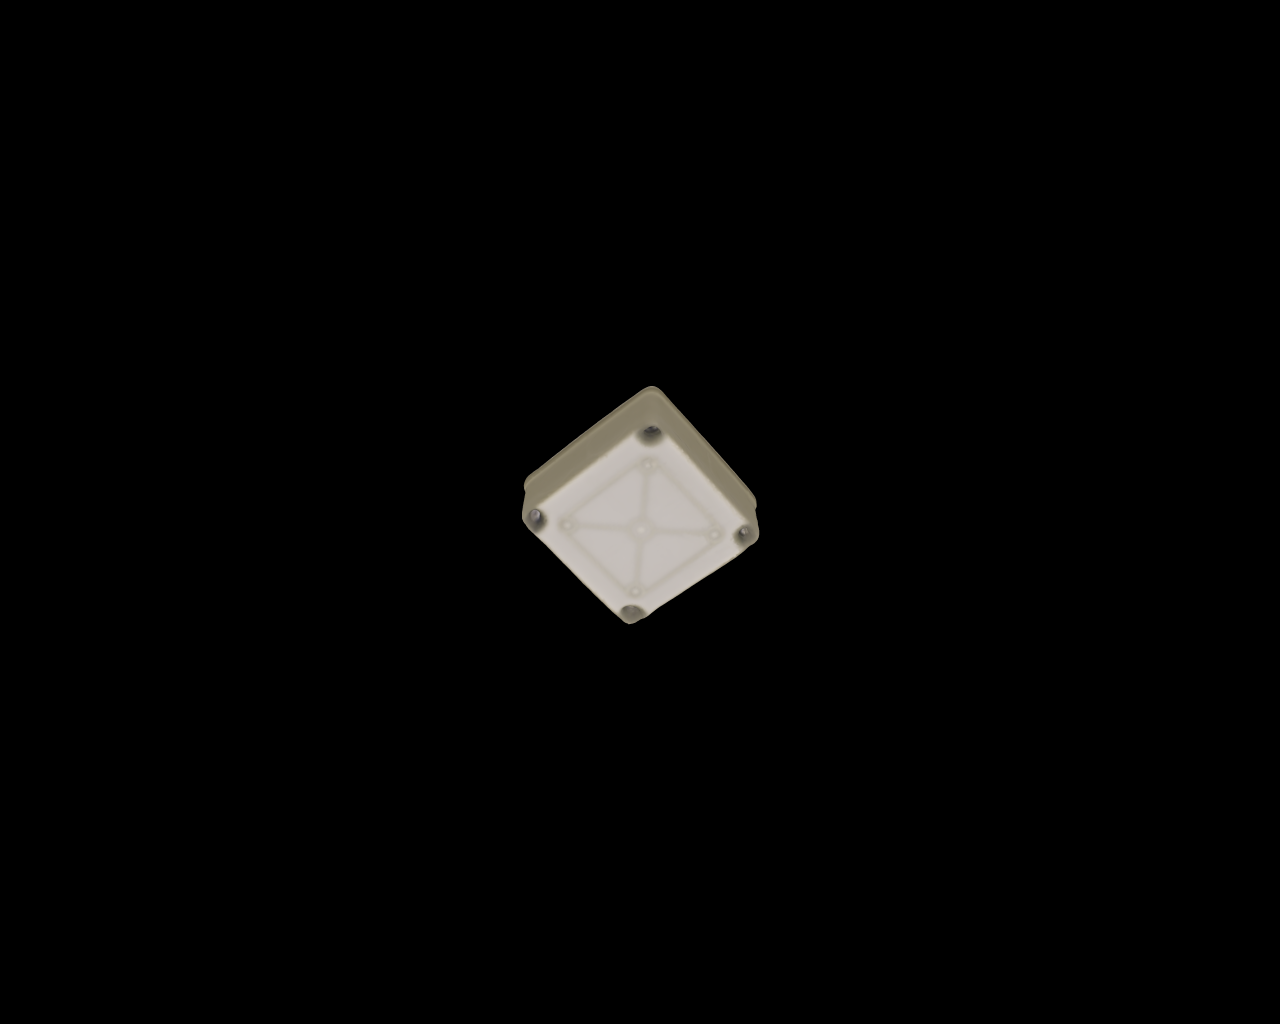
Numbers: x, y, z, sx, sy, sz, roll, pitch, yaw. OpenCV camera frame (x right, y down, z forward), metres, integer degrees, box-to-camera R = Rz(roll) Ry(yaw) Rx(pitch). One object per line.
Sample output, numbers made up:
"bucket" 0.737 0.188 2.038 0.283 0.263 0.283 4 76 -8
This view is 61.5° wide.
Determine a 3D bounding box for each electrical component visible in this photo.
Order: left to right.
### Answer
"electrical component" 0.001 -0.003 0.650 0.108 0.108 0.056 -36 24 18
